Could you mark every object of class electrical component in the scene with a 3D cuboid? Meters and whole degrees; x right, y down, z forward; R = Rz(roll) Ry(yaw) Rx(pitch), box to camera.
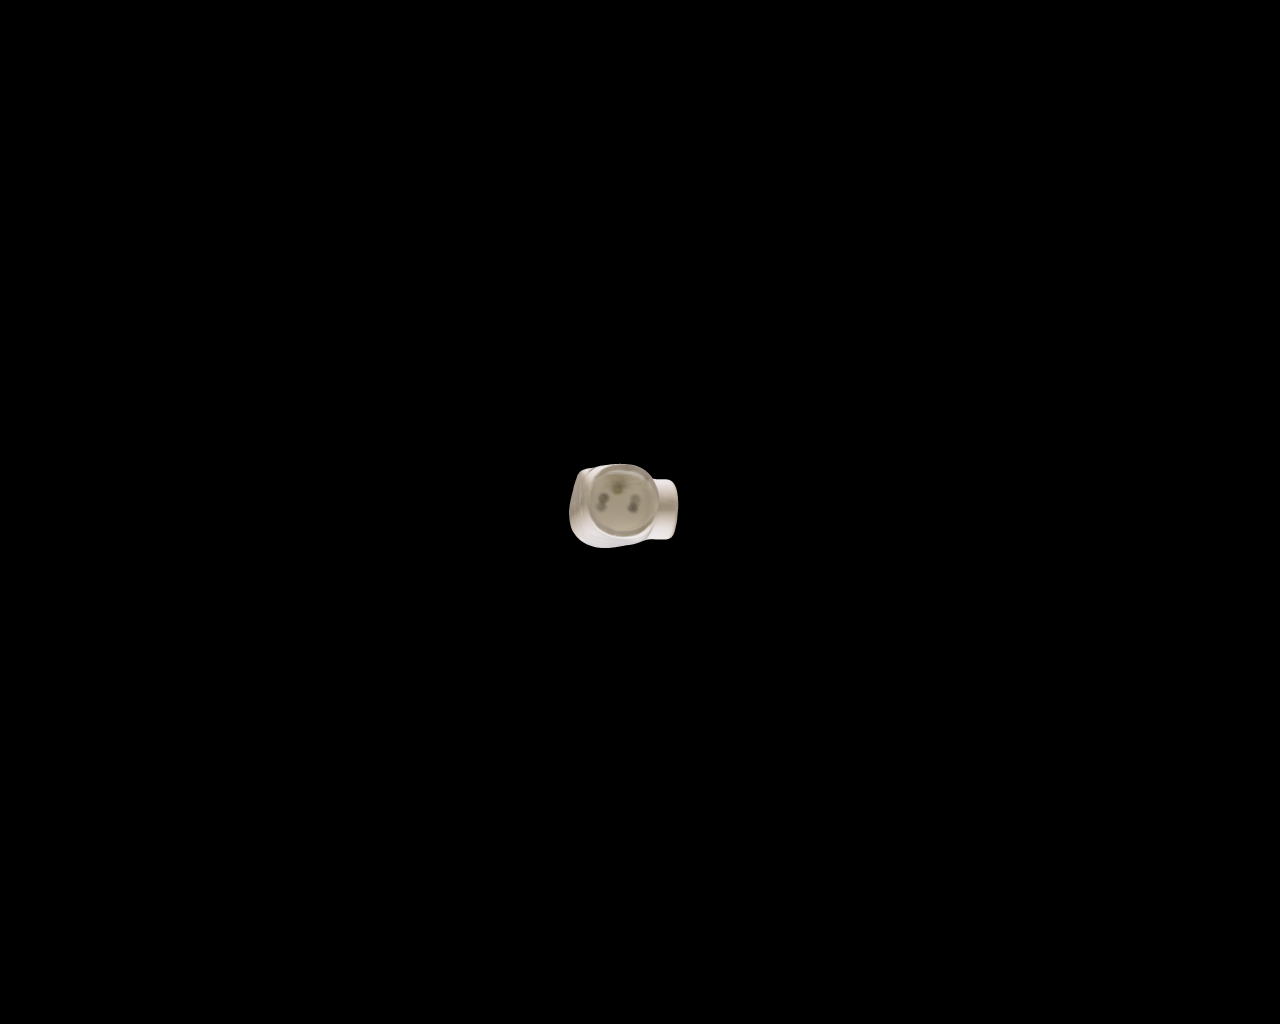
[{"bbox_3d":[0.001,-0.003,0.650,0.079,0.044,0.077,1,-7,-11],"label":"electrical component"}]
